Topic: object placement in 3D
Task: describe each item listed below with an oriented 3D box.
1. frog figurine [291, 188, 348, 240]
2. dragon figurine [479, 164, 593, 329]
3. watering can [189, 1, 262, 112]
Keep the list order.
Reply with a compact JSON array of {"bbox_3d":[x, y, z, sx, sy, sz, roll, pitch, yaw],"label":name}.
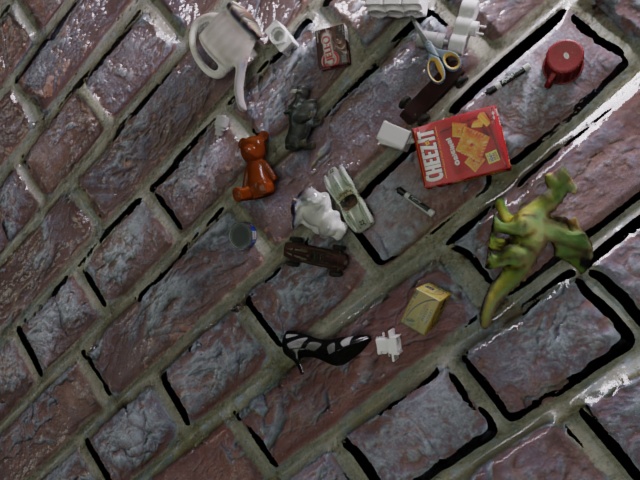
[{"bbox_3d":[0.004,-0.072,1.429,0.159,0.125,0.134,14,123,6],"label":"frog figurine"},{"bbox_3d":[0.520,0.024,1.223,0.243,0.122,0.409,7,93,14],"label":"dragon figurine"},{"bbox_3d":[-0.260,-0.566,1.545,0.222,0.104,0.351,-42,74,16],"label":"watering can"}]
